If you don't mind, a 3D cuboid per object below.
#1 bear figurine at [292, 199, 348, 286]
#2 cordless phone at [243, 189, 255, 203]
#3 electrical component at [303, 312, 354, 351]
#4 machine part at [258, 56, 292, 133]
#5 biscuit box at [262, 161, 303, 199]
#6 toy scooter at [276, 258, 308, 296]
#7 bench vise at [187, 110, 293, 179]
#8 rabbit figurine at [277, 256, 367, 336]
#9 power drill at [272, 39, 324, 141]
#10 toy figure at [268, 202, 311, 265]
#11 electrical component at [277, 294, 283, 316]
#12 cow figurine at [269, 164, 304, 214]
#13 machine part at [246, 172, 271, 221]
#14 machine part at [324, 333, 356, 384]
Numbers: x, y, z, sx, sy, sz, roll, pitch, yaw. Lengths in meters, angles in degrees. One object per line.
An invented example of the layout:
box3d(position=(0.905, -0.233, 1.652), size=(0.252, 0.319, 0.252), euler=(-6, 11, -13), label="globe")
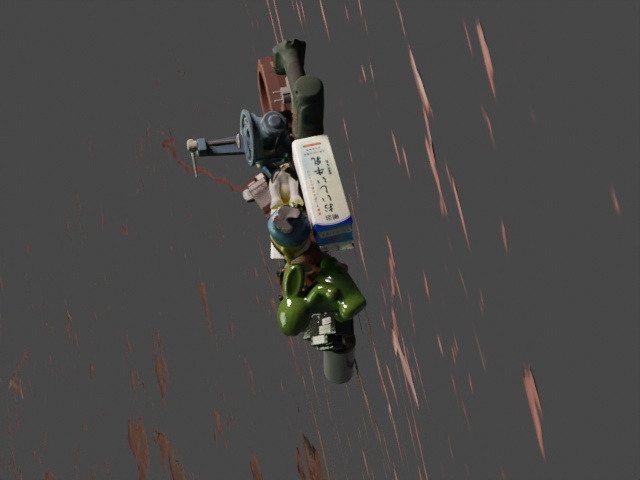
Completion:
box3d(position=(-0.005, -0.006, 1.209), size=(0.131, 0.120, 0.196), euler=(37, -133, -29), label="bear figurine")
box3d(position=(-0.124, -0.156, 1.458), size=(0.147, 0.184, 0.088), euler=(-111, 9, -46), label="cordless phone")
box3d(position=(0.017, 0.178, 1.196), size=(0.115, 0.058, 0.134), euler=(-20, 64, 47), label="electrical component")
box3d(position=(-0.100, -0.349, 1.376), size=(0.201, 0.087, 0.201), euler=(113, 144, -77), label="machine part")
box3d(position=(-0.088, -0.166, 1.343), size=(0.202, 0.063, 0.059), euler=(50, 170, 1), label="biscuit box")
box3d(position=(-0.055, 0.111, 1.313), size=(0.184, 0.075, 0.135), euler=(134, 123, -62), label="toy scooter")
box3d(position=(-0.172, -0.212, 1.186), size=(0.224, 0.241, 0.128), euler=(170, 90, -73), label="bench vise")
box3d(position=(-0.015, 0.117, 1.074), size=(0.159, 0.170, 0.121), euler=(60, 169, -2), label="rabbit figurine")
box3d(position=(-0.045, -0.295, 1.130), size=(0.232, 0.086, 0.207), euler=(101, 160, -69), label="power drill")
box3d(position=(-0.061, -0.021, 1.056), size=(0.089, 0.082, 0.180), euler=(52, 173, 17), label="toy figure")
box3d(position=(-0.080, 0.188, 1.387), size=(0.078, 0.045, 0.102), euler=(55, -177, 25), label="electrical component")
box3d(position=(-0.076, -0.100, 1.135), size=(0.167, 0.068, 0.098), euler=(118, 144, -82), label="cow figurine")
box3d(position=(-0.107, -0.085, 1.317), size=(0.179, 0.056, 0.179), euler=(52, -175, -7), label="machine part")
box3d(position=(0.046, 0.280, 1.303), size=(0.243, 0.079, 0.079), euler=(89, 166, -52), label="machine part")
